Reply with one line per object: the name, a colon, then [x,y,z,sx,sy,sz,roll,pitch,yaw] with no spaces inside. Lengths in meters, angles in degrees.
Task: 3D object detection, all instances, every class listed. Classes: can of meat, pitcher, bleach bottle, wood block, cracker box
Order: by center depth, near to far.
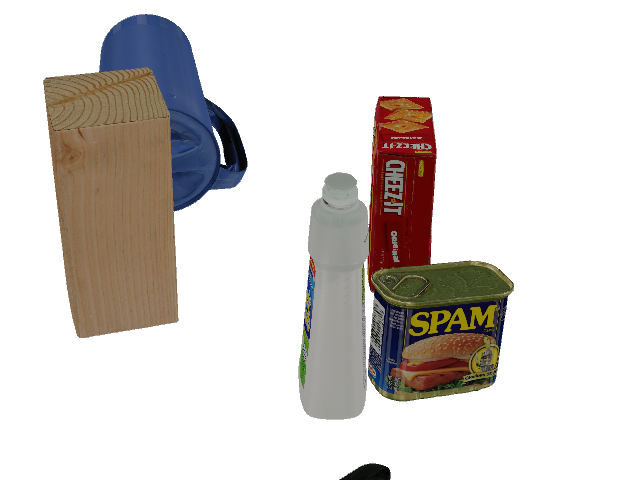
can of meat: [0.086,0.067,0.791,0.102,0.084,0.057,-5,25,-18]
wood block: [-0.175,-0.030,0.898,0.090,0.206,0.090,-8,37,-15]
bleach bottle: [0.015,0.046,0.992,0.068,0.251,0.102,0,36,-2]
pitcher: [-0.178,-0.147,1.189,0.145,0.149,0.243,-21,40,5]
cracker box: [0.091,-0.056,1.206,0.072,0.164,0.213,2,23,4]

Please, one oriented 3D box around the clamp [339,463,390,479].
clamp: [-0.040,0.198,0.644,0.210,0.036,0.164,-4,28,2]
